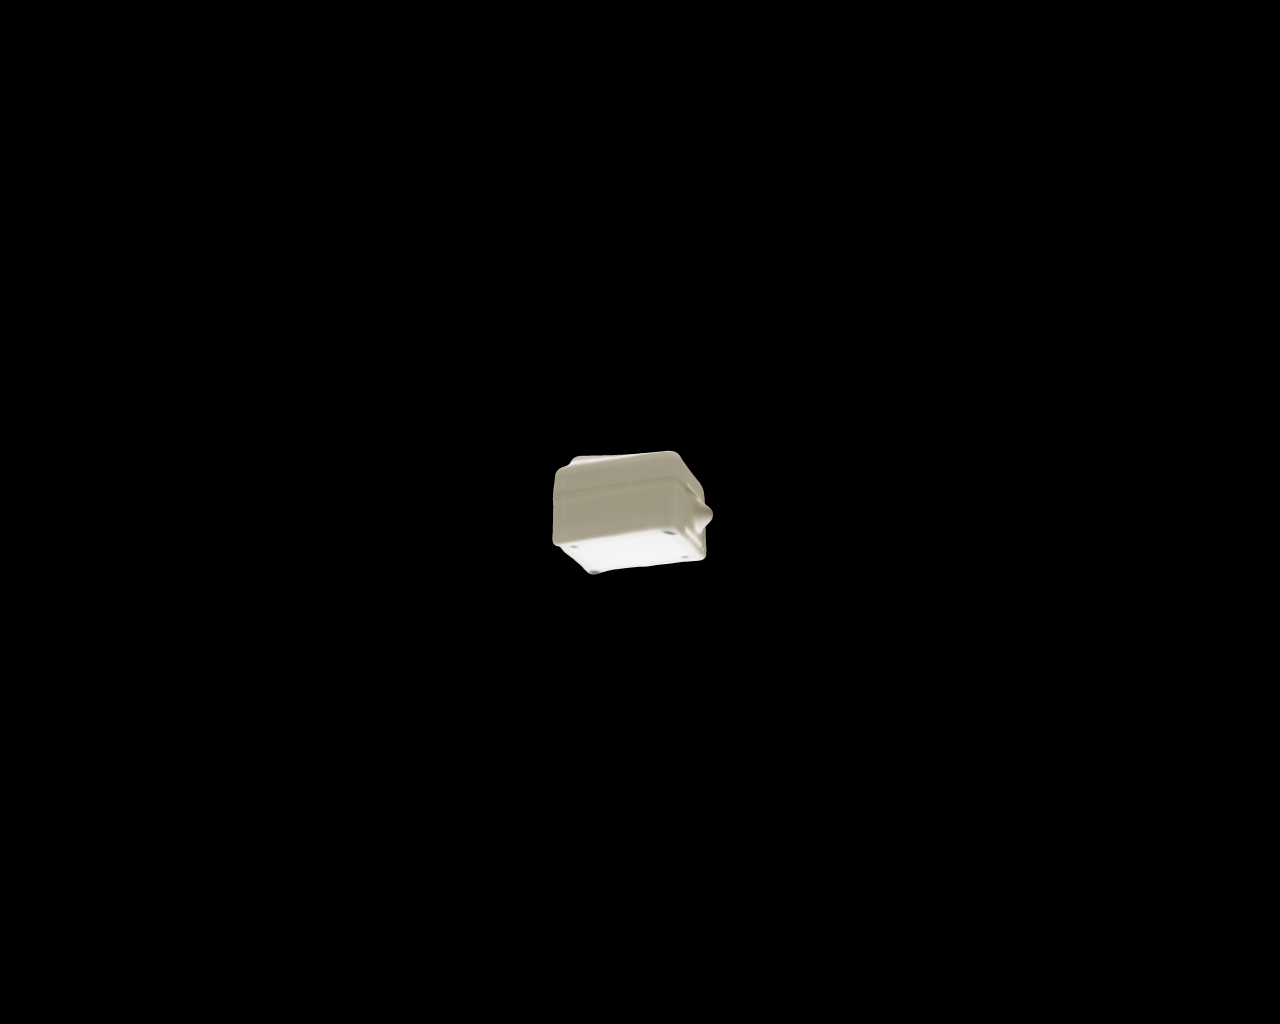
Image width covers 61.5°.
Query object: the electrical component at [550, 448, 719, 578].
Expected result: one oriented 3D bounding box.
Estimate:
[{"bbox_3d":[0.001,-0.003,0.650,0.096,0.061,0.061,-8,-24,18],"label":"electrical component"}]
